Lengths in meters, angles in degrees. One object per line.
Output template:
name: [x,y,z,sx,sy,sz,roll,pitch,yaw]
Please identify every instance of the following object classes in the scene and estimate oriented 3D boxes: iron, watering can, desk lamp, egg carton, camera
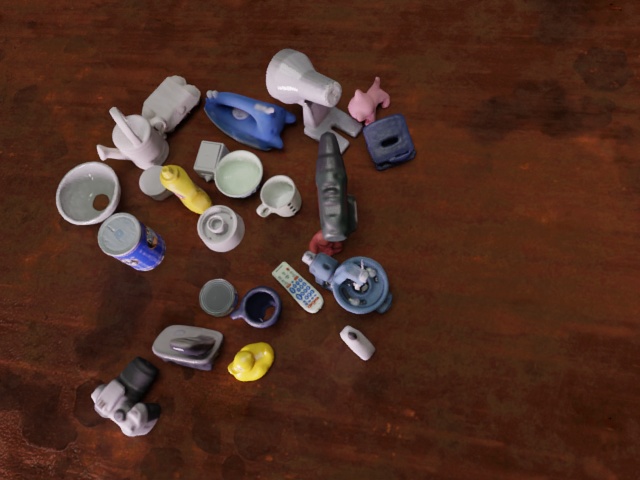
iron: [-0.198,-0.321,1.417,0.257,0.141,0.119,20,77,15]
watering can: [-0.462,-0.252,1.411,0.100,0.194,0.173,33,81,18]
desk lamp: [-0.011,-0.333,1.351,0.203,0.214,0.118,34,81,18]
egg carton: [-0.387,-0.355,1.497,0.107,0.069,0.150,36,82,18]
camera: [-0.416,0.339,1.267,0.143,0.101,0.137,34,81,17]

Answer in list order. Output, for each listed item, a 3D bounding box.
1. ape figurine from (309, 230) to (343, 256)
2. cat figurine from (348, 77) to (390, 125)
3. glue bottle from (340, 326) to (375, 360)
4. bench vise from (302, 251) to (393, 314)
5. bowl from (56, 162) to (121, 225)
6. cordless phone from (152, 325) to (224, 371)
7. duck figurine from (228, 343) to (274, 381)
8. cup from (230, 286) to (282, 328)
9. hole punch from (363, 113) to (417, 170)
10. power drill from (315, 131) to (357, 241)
ape figurine: [0.012,0.005,1.306,0.077,0.092,0.076,8,74,12]
cat figurine: [0.113,-0.334,1.382,0.067,0.118,0.128,30,80,17]
glue bottle: [0.073,0.208,1.189,0.078,0.173,0.037,38,82,18]
bench vise: [0.048,0.084,1.207,0.207,0.220,0.121,10,75,12]
bowl: [-0.570,-0.109,1.447,0.167,0.075,0.167,-3,72,9]
cordless phone: [-0.302,0.223,1.240,0.147,0.185,0.094,5,73,11]
duck figurine: [-0.154,0.264,1.255,0.104,0.086,0.077,-33,70,-2]
cup: [-0.134,0.161,1.279,0.117,0.095,0.091,-18,71,3]
hole punch: [0.166,-0.232,1.355,0.108,0.091,0.101,-21,70,3]
power drill: [0.034,-0.097,1.272,0.075,0.209,0.229,-6,72,8]
